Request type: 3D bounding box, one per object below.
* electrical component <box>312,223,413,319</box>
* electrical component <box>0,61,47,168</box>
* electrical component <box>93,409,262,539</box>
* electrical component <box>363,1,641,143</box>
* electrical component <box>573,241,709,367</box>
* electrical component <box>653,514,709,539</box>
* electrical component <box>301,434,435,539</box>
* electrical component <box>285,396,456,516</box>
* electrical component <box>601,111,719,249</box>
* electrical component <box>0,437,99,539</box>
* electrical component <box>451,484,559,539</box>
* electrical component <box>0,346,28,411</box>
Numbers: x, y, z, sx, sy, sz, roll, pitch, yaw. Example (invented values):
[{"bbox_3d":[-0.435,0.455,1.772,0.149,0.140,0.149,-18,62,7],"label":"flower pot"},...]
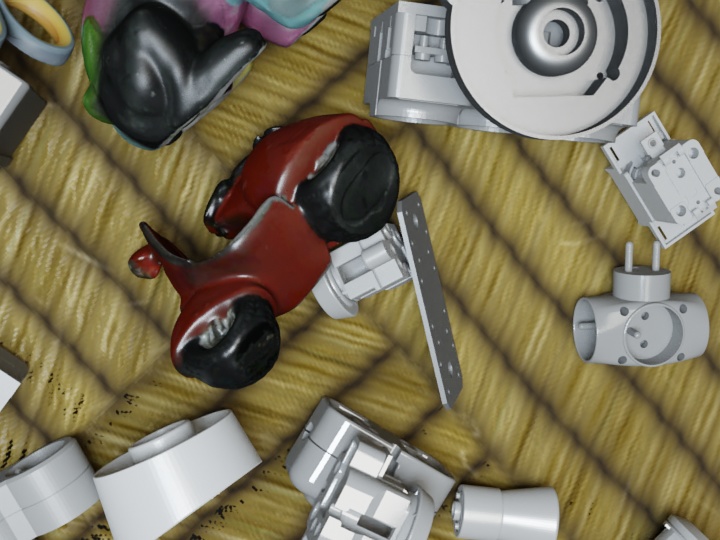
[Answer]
[{"bbox_3d":[0.000,0.000,0.665,0.055,0.066,0.048,-28,83,15],"label":"electrical component"},{"bbox_3d":[-0.236,-0.105,0.589,0.109,0.109,0.056,34,87,-11],"label":"electrical component"},{"bbox_3d":[-0.108,0.126,0.642,0.099,0.099,0.064,-25,93,-6],"label":"electrical component"},{"bbox_3d":[0.084,-0.116,0.651,0.150,0.089,0.061,5,95,-10],"label":"electrical component"},{"bbox_3d":[0.184,0.020,0.704,0.077,0.044,0.079,-2,100,-9],"label":"electrical component"},{"bbox_3d":[0.223,0.206,0.714,0.080,0.080,0.051,44,93,-11],"label":"electrical component"},{"bbox_3d":[0.006,0.144,0.625,0.057,0.058,0.078,27,91,-8],"label":"electrical component"},{"bbox_3d":[0.003,0.131,0.681,0.095,0.054,0.059,32,90,-11],"label":"electrical component"},{"bbox_3d":[0.197,-0.057,0.690,0.042,0.064,0.081,-35,101,-3],"label":"electrical component"},{"bbox_3d":[-0.217,0.165,0.648,0.138,0.052,0.073,-28,99,-5],"label":"electrical component"},{"bbox_3d":[0.093,0.161,0.707,0.065,0.044,0.044,7,95,-5],"label":"electrical component"},{"bbox_3d":[-0.301,0.049,0.618,0.186,0.060,0.105,37,89,-11],"label":"electrical component"}]
